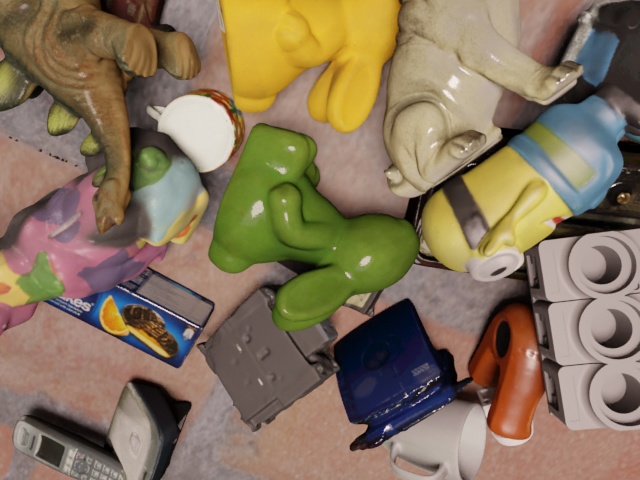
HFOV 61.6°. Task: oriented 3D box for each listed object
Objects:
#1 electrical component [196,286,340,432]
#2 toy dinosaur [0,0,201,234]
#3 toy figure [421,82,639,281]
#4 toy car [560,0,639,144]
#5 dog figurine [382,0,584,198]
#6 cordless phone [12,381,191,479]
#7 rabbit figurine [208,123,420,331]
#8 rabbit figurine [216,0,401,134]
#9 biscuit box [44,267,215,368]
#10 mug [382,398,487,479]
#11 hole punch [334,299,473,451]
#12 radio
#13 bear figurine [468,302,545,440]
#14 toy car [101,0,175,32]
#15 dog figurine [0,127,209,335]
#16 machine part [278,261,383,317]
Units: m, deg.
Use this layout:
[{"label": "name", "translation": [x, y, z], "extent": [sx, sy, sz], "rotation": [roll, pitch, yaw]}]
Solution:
[{"label": "electrical component", "translation": [-0.047, 0.114, 0.561], "extent": [0.134, 0.058, 0.115], "rotation": [-43, 75, 17]}, {"label": "toy dinosaur", "translation": [-0.220, -0.230, 0.397], "extent": [0.199, 0.105, 0.471], "rotation": [-15, 87, 18]}, {"label": "toy figure", "translation": [0.161, -0.043, 0.416], "extent": [0.180, 0.089, 0.082], "rotation": [-46, 137, 15]}, {"label": "toy car", "translation": [0.273, -0.137, 0.449], "extent": [0.162, 0.103, 0.109], "rotation": [18, 115, 3]}, {"label": "dog figurine", "translation": [0.075, -0.148, 0.406], "extent": [0.172, 0.121, 0.190], "rotation": [-38, 84, 13]}, {"label": "cordless phone", "translation": [-0.258, 0.221, 0.623], "extent": [0.184, 0.089, 0.146], "rotation": [23, 110, -1]}, {"label": "rabbit figurine", "translation": [-0.001, -0.001, 0.464], "extent": [0.170, 0.121, 0.159], "rotation": [22, 72, 5]}, {"label": "rabbit figurine", "translation": [0.005, -0.172, 0.450], "extent": [0.173, 0.122, 0.162], "rotation": [-16, 112, -11]}, {"label": "biscuit box", "translation": [-0.219, 0.056, 0.570], "extent": [0.203, 0.059, 0.062], "rotation": [29, 109, -7]}, {"label": "mug", "translation": [0.112, 0.216, 0.582], "extent": [0.107, 0.109, 0.080], "rotation": [2, 122, 39]}, {"label": "hole punch", "translation": [0.075, 0.135, 0.558], "extent": [0.142, 0.116, 0.092], "rotation": [-32, 97, 13]}, {"label": "radio", "translation": [0.202, -0.033, 0.506], "extent": [0.230, 0.073, 0.131], "rotation": [7, 110, 1]}, {"label": "bear figurine", "translation": [0.269, 0.127, 0.542], "extent": [0.196, 0.120, 0.131], "rotation": [10, 114, -6]}, {"label": "toy car", "translation": [-0.154, -0.248, 0.461], "extent": [0.089, 0.053, 0.202], "rotation": [23, 111, -2]}, {"label": "dog figurine", "translation": [-0.221, 0.005, 0.449], "extent": [0.191, 0.219, 0.108], "rotation": [-34, 92, 45]}, {"label": "machine part", "translation": [0.007, 0.027, 0.560], "extent": [0.139, 0.039, 0.084], "rotation": [22, 118, -7]}]
